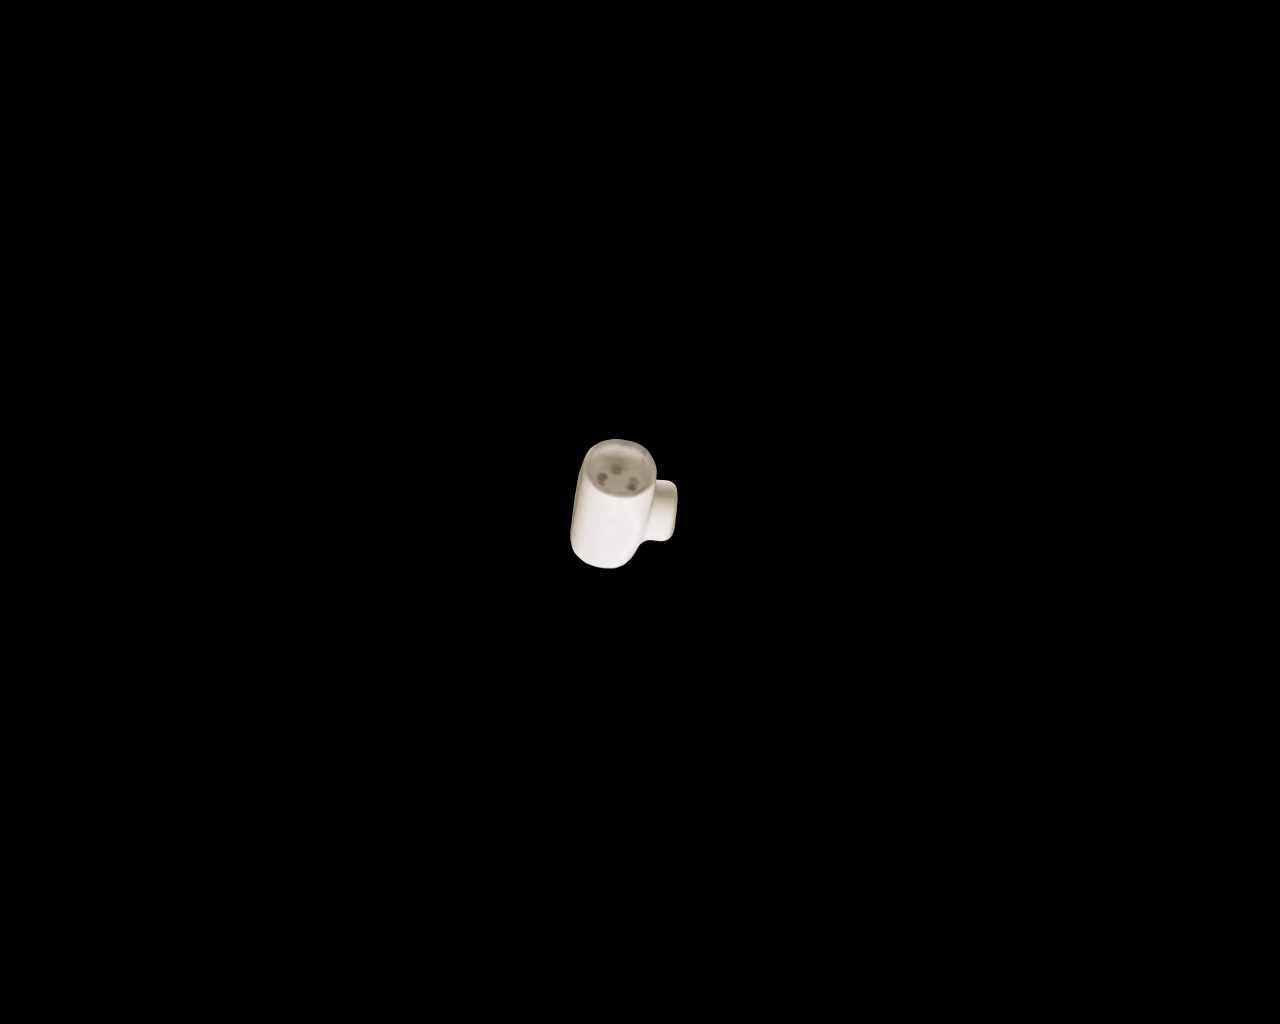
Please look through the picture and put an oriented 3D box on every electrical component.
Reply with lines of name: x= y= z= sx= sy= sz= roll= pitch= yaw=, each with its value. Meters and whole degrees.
electrical component: x=0.001 y=-0.003 z=0.650 sx=0.079 sy=0.044 sz=0.077 roll=5 pitch=-36 yaw=-8
